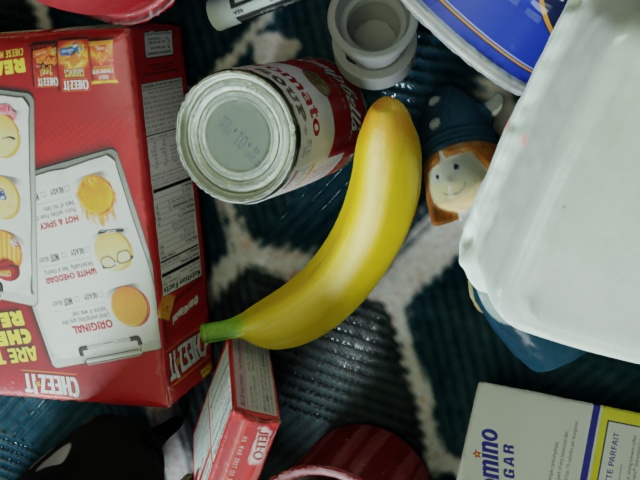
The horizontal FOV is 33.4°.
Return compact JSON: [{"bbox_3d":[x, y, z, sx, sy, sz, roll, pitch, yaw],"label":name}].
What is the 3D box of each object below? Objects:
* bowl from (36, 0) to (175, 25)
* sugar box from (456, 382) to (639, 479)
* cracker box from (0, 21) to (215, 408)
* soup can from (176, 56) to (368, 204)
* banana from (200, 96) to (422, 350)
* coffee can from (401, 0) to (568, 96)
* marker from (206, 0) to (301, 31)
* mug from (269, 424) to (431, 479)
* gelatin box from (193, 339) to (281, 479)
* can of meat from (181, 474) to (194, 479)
[{"bbox_3d":[-0.131,-0.173,0.504,0.162,0.055,0.162,23,129,31],"label":"bowl"},{"bbox_3d":[0.159,0.137,0.545,0.176,0.048,0.093,9,71,21],"label":"sugar box"},{"bbox_3d":[-0.155,-0.017,0.634,0.164,0.072,0.214,1,104,22],"label":"cracker box"},{"bbox_3d":[-0.023,-0.059,0.557,0.069,0.102,0.068,5,103,21],"label":"soup can"},{"bbox_3d":[0.009,0.005,0.575,0.198,0.069,0.037,-52,47,34],"label":"banana"},{"bbox_3d":[0.106,-0.151,0.485,0.103,0.102,0.140,45,113,6],"label":"coffee can"},{"bbox_3d":[-0.006,-0.141,0.576,0.121,0.020,0.020,-15,97,23],"label":"marker"},{"bbox_3d":[0.010,0.164,0.607,0.093,0.081,0.117,36,112,10],"label":"mug"},{"bbox_3d":[-0.049,0.108,0.613,0.030,0.089,0.073,15,110,-14],"label":"gelatin box"},{"bbox_3d":[-0.076,0.212,0.666,0.084,0.057,0.102,32,112,8],"label":"can of meat"}]
